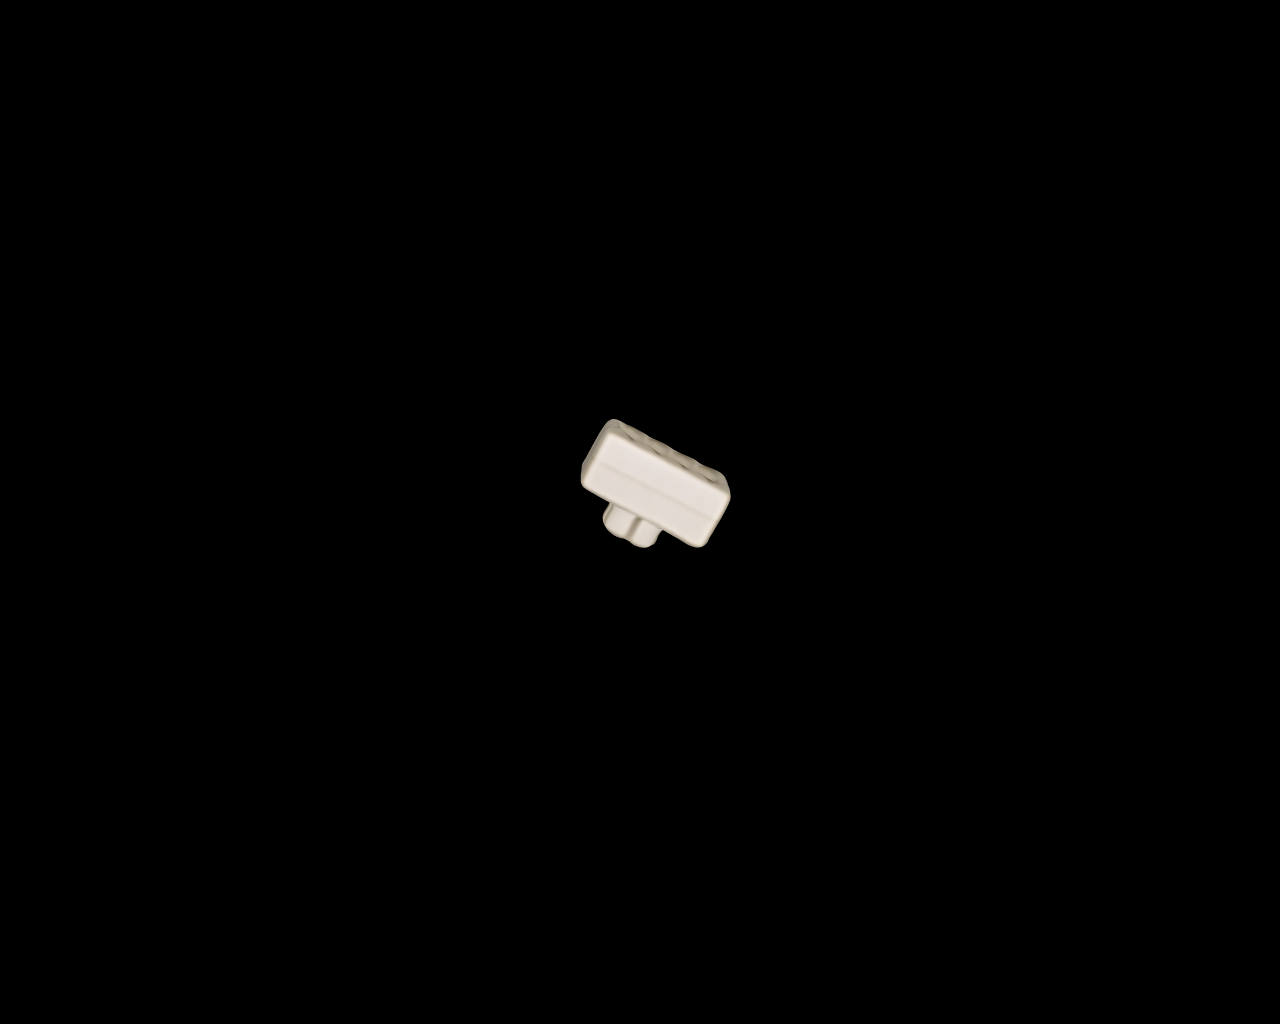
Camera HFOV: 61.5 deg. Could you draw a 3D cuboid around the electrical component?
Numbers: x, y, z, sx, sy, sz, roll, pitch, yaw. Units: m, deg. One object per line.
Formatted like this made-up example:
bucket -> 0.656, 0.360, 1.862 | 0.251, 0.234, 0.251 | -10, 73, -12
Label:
electrical component -> 0.001, -0.003, 0.650 | 0.083, 0.075, 0.047 | 27, 14, -7
